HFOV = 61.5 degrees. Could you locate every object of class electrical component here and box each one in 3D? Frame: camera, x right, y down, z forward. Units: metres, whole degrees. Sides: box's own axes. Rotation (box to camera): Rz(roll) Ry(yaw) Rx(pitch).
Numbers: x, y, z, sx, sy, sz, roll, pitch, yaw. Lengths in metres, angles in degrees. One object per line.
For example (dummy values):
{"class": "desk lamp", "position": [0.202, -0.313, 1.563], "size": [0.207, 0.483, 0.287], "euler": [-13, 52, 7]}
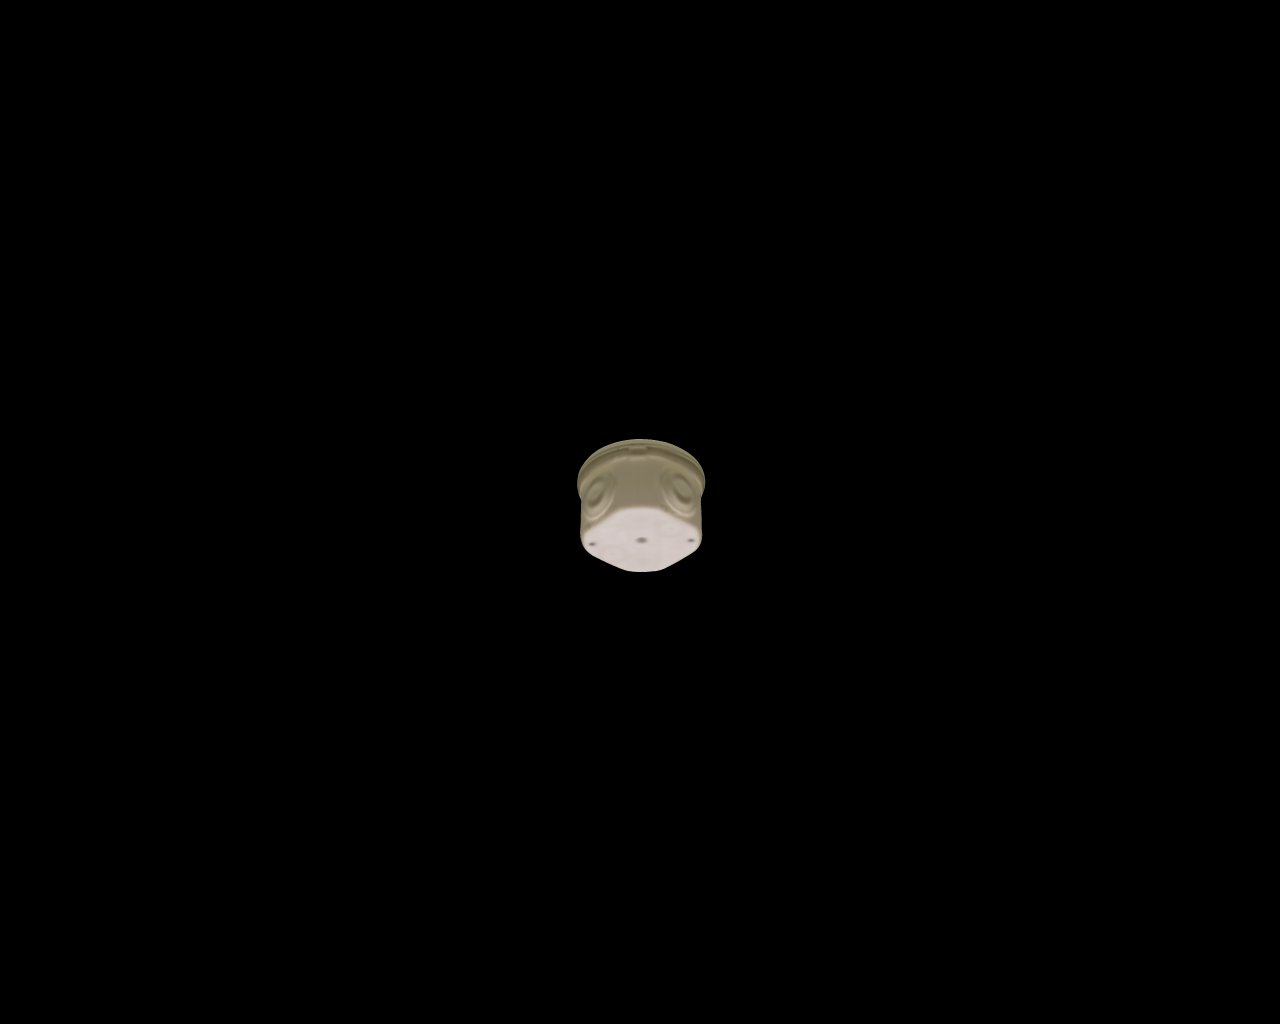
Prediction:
{"class": "electrical component", "position": [0.001, -0.003, 0.650], "size": [0.080, 0.051, 0.080], "euler": [0, -35, 0]}
